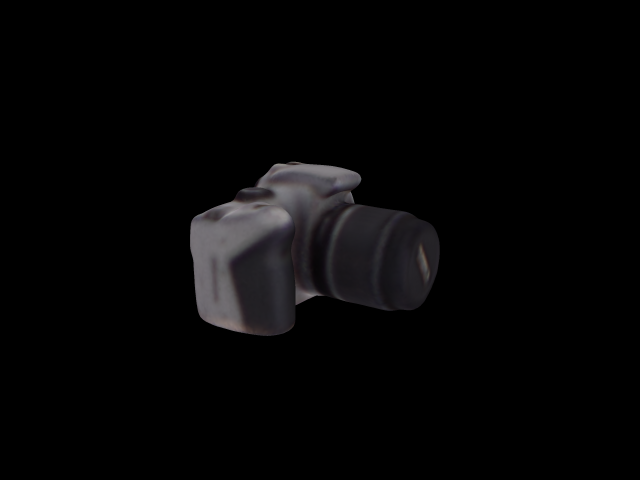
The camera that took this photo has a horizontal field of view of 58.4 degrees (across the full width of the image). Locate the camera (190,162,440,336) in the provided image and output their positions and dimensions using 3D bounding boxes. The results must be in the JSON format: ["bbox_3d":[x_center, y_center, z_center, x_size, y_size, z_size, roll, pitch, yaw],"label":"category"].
[{"bbox_3d":[0.004,0.001,0.400,0.136,0.101,0.143,10,18,33],"label":"camera"}]
